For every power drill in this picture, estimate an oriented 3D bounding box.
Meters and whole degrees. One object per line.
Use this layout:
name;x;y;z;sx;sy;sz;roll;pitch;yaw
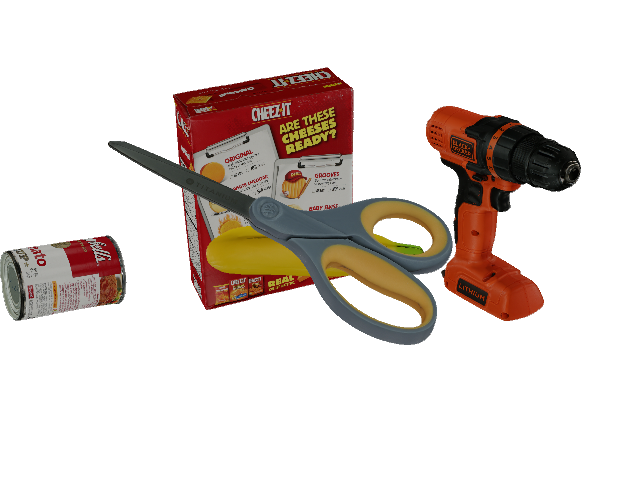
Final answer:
power drill;0.171;-0.023;0.998;0.057;0.188;0.185;-17;27;-26

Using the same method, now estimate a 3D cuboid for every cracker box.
cracker box;-0.053;-0.051;1.060;0.164;0.214;0.072;-13;33;-18

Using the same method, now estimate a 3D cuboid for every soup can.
soup can;-0.246;0.036;1.016;0.102;0.068;0.069;-9;5;-31

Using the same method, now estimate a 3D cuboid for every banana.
banana;-0.025;0.011;0.802;0.198;0.037;0.069;1;-17;35

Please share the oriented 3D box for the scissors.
scissors;-0.011;-0.020;0.588;0.096;0.202;0.016;-43;-16;-34
